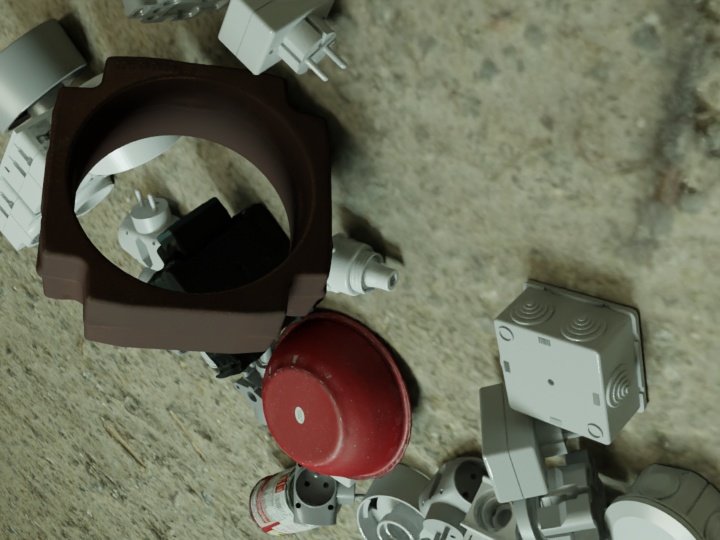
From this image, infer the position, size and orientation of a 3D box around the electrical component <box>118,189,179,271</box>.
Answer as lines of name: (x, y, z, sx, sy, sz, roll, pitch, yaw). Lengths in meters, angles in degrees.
electrical component: (-0.197, -0.042, 1.032, 0.077, 0.043, 0.079, 19, 136, 37)

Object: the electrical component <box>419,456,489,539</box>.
electrical component: (0.079, 0.208, 0.931, 0.043, 0.079, 0.077, 31, 147, -5)

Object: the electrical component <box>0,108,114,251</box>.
electrical component: (-0.284, -0.093, 1.025, 0.060, 0.105, 0.186, 50, 147, -1)

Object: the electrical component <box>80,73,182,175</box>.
electrical component: (-0.194, -0.122, 0.897, 0.108, 0.108, 0.060, 13, 138, 42)

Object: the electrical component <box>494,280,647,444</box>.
electrical component: (0.144, 0.064, 0.740, 0.100, 0.048, 0.099, 17, 134, 40)

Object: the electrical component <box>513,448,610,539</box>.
electrical component: (0.150, 0.177, 0.803, 0.057, 0.078, 0.058, -15, 144, 22)

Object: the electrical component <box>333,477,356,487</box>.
electrical component: (-0.020, 0.152, 1.018, 0.066, 0.047, 0.076, 28, 136, 30)

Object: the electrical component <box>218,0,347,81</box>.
electrical component: (-0.042, -0.157, 0.719, 0.076, 0.066, 0.047, 45, 146, 6)

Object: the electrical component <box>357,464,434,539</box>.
electrical component: (0.047, 0.235, 1.029, 0.099, 0.064, 0.099, 17, 127, 24)

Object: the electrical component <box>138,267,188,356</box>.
electrical component: (-0.189, 0.032, 1.086, 0.059, 0.054, 0.095, 32, 143, 24)

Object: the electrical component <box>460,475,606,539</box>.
electrical component: (0.152, 0.215, 0.861, 0.121, 0.078, 0.063, 18, 165, 38)

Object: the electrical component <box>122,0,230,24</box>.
electrical component: (-0.135, -0.214, 0.769, 0.058, 0.078, 0.057, -17, 89, 55)

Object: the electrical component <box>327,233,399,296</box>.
electrical component: (0.000, 0.000, 0.848, 0.062, 0.048, 0.048, 18, 136, 29)

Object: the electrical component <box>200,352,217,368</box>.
electrical component: (-0.146, 0.074, 1.091, 0.040, 0.040, 0.078, 38, 146, 17)

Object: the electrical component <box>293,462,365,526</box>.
electrical component: (-0.025, 0.214, 1.072, 0.079, 0.077, 0.044, 3, 174, 2)

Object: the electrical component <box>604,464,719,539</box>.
electrical component: (0.220, 0.182, 0.767, 0.080, 0.051, 0.080, 30, 142, 27)

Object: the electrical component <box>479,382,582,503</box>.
electrical component: (0.132, 0.121, 0.797, 0.076, 0.083, 0.047, -14, 118, 12)

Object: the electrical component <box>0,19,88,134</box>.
electrical component: (-0.295, -0.168, 0.968, 0.060, 0.108, 0.108, 50, 147, -12)
